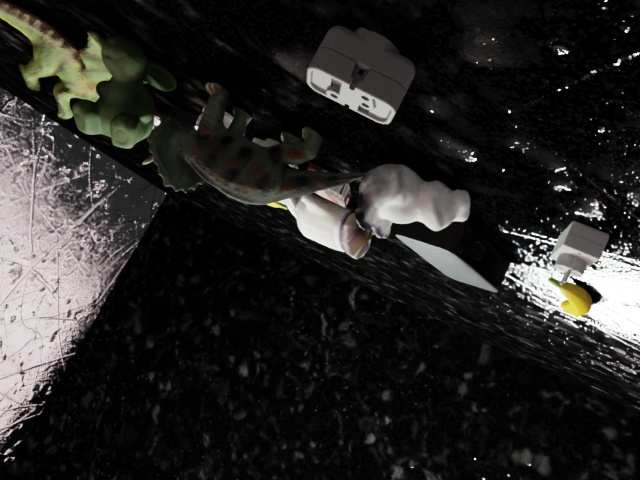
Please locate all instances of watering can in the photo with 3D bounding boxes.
[{"bbox_3d":[0.004,-0.062,1.240,0.226,0.105,0.341,22,161,31],"label":"watering can"}]

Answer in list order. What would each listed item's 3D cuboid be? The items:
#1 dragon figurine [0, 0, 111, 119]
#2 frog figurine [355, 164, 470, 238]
[{"bbox_3d":[-0.471,-0.357,0.986,0.242,0.125,0.402,2,146,28],"label":"dragon figurine"},{"bbox_3d":[0.144,-0.068,0.795,0.158,0.126,0.135,-17,140,22],"label":"frog figurine"}]
